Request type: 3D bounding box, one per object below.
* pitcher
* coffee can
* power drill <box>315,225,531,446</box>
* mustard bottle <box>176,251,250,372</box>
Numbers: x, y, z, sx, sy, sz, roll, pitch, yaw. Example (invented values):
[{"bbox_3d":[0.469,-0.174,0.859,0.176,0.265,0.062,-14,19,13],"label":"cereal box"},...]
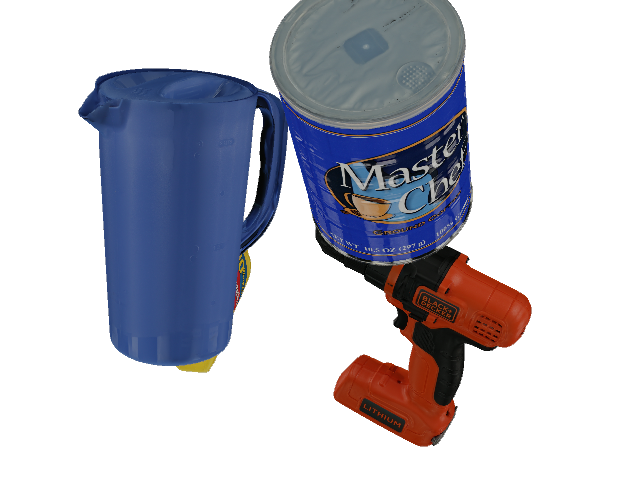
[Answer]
[{"bbox_3d":[-0.116,-0.022,0.919,0.149,0.243,0.145,7,21,8],"label":"pitcher"},{"bbox_3d":[0.034,-0.065,0.611,0.103,0.103,0.140,0,-32,10],"label":"coffee can"},{"bbox_3d":[0.065,0.075,0.887,0.184,0.188,0.057,28,46,15],"label":"power drill"},{"bbox_3d":[-0.113,0.049,1.131,0.058,0.096,0.191,2,30,10],"label":"mustard bottle"}]
